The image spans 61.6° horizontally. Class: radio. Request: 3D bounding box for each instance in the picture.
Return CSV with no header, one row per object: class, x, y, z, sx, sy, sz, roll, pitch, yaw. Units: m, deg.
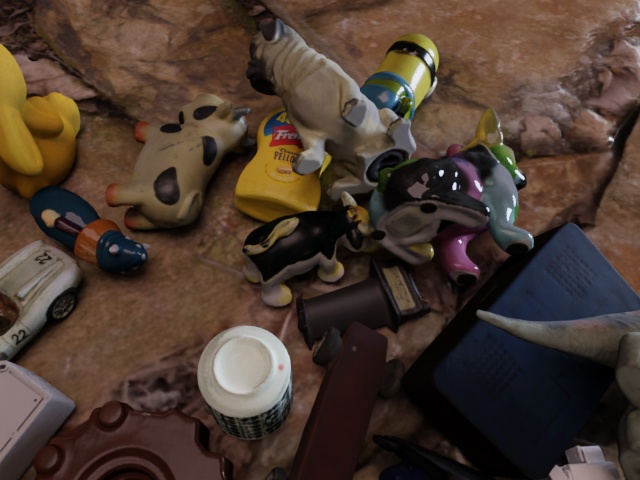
radio,0.200,0.101,0.508,0.229,0.073,0.131,-41,86,-23

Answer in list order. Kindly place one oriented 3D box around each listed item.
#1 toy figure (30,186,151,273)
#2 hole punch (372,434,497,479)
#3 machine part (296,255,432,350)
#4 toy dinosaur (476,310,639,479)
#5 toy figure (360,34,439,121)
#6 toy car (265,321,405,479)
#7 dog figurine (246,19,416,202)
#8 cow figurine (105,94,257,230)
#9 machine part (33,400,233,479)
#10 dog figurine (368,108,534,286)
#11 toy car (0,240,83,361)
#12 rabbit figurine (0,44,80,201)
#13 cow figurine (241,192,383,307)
toy figure,-0.249,-0.007,0.584,0.155,0.057,0.064,32,39,20
hole punch,0.106,0.221,0.417,0.142,0.116,0.092,22,83,-10
machine part,0.041,0.066,0.563,0.139,0.039,0.084,-18,68,-15
toy dinosaur,0.333,0.129,0.441,0.405,0.131,0.192,39,39,9
toy figure,0.097,-0.193,0.697,0.082,0.089,0.180,34,60,9
toy car,0.014,0.171,0.485,0.089,0.053,0.202,25,58,-5
dog figurine,0.012,-0.154,0.615,0.121,0.172,0.191,-36,55,15
cow figurine,-0.152,-0.099,0.633,0.127,0.085,0.195,6,55,8
machine part,-0.158,0.223,0.445,0.179,0.056,0.179,1,59,-2
dog figurine,0.149,-0.069,0.596,0.191,0.108,0.219,25,46,-14
toy car,-0.322,0.087,0.523,0.074,0.056,0.202,29,61,15
rabbit figurine,-0.353,-0.131,0.593,0.122,0.173,0.162,-2,54,-8
cow figurine,-0.001,-0.003,0.570,0.167,0.098,0.068,-25,55,-16
